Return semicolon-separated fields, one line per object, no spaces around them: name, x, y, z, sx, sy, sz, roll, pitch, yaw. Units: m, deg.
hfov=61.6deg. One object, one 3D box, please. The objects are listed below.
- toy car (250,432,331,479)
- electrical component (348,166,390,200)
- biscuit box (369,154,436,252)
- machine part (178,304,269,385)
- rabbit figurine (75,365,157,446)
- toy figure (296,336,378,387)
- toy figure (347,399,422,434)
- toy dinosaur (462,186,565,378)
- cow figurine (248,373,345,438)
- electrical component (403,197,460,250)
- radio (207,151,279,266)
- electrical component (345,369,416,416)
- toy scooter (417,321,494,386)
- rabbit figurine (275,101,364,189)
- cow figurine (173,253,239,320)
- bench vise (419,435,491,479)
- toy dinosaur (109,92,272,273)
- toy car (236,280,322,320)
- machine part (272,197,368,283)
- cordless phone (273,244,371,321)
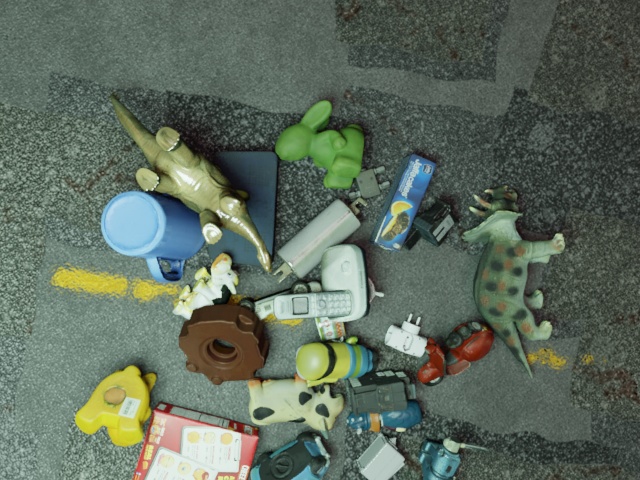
toy car;-0.050;0.469;1.080;0.162;0.109;0.102;-31;131;-11
electrical component;0.099;-0.119;1.132;0.094;0.021;0.063;-19;91;-4
biscuit box;0.171;-0.077;1.117;0.059;0.063;0.202;23;88;-6
machine part;-0.187;0.204;1.046;0.179;0.056;0.179;3;122;4
rabbit figurine;-0.383;0.325;1.034;0.122;0.173;0.162;5;45;-5
toy figure;0.035;0.236;1.068;0.180;0.089;0.082;6;50;-28
toy figure;0.132;0.367;1.113;0.155;0.064;0.057;-8;128;0
toy dinosaur;0.382;0.087;1.112;0.192;0.131;0.404;6;93;7
cow figurine;-0.046;0.334;1.086;0.195;0.085;0.127;-2;84;-7
electrical component;0.227;-0.023;1.112;0.119;0.048;0.074;-46;137;-7
radio;-0.154;-0.064;1.087;0.131;0.073;0.229;3;88;-4
electrical component;0.122;0.304;1.084;0.134;0.115;0.058;-7;92;-3
toy scooter;0.268;0.220;1.089;0.184;0.135;0.075;-36;48;-1
rabbit figurine;0.000;-0.196;1.075;0.170;0.121;0.159;11;82;-7
cow figurine;-0.206;0.102;1.054;0.098;0.068;0.167;36;121;-20
bench vise;0.240;0.510;1.041;0.129;0.241;0.223;29;103;-8
toy dinosaur;-0.240;-0.118;0.952;0.105;0.198;0.471;-43;85;4
toy car;-0.091;0.127;1.088;0.202;0.073;0.056;-18;90;-5
machine part;-0.002;-0.003;1.096;0.243;0.079;0.079;-43;93;-4
cordless phone;0.000;0.086;1.033;0.184;0.088;0.146;-4;82;-3
